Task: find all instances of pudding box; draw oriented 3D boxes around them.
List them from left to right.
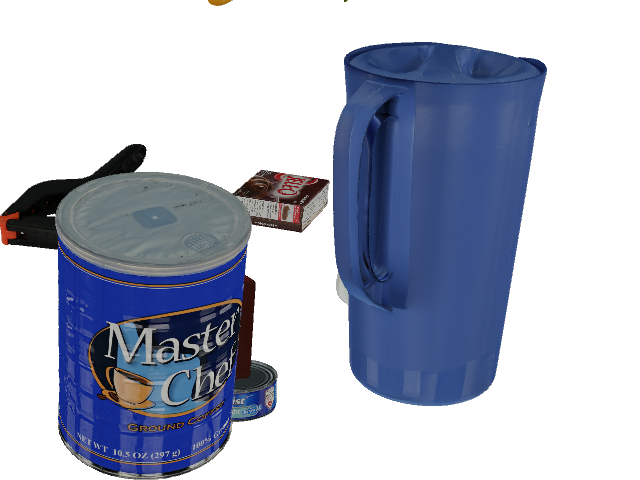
[{"bbox_3d":[-0.047,-0.049,1.279,0.090,0.039,0.113,8,23,14],"label":"pudding box"}]

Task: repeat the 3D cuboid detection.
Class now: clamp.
[{"bbox_3d":[-0.210,-0.039,0.973,0.171,0.039,0.120,-10,38,-24],"label":"clamp"}]

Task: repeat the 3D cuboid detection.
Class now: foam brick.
[{"bbox_3d":[-0.084,0.062,0.809,0.052,0.078,0.051,-3,13,-28],"label":"foam brick"}]

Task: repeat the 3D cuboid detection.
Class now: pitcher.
[{"bbox_3d":[0.071,-0.009,0.737,0.149,0.243,0.145,-1,21,-8],"label":"pitcher"}]

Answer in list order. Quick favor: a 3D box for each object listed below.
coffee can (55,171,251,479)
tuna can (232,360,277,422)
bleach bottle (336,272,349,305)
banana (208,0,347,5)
[{"bbox_3d":[-0.095,0.046,0.597,0.102,0.140,0.103,6,30,-3],"label":"coffee can"},{"bbox_3d":[-0.085,0.146,1.046,0.086,0.034,0.086,1,14,0],"label":"tuna can"},{"bbox_3d":[0.047,-0.022,0.999,0.068,0.103,0.251,19,16,-10],"label":"bleach bottle"},{"bbox_3d":[-0.046,-0.261,1.030,0.197,0.070,0.037,-17,-29,-45],"label":"banana"}]
